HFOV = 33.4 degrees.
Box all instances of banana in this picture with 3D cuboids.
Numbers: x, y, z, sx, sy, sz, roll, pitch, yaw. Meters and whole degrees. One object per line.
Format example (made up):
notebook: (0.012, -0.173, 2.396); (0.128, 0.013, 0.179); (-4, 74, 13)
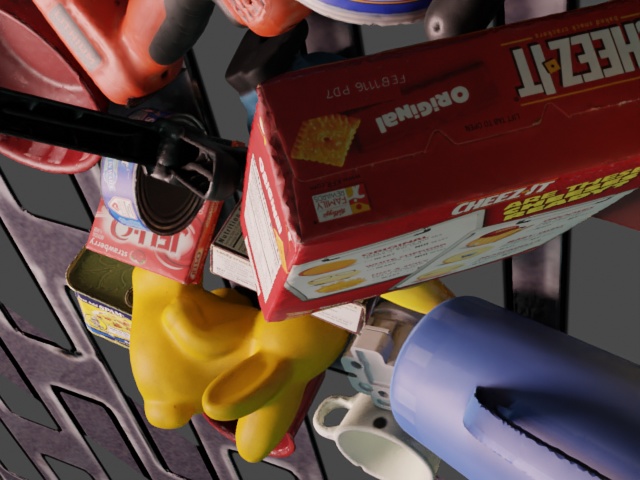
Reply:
banana: (0.006, 0.009, 0.769); (0.198, 0.037, 0.069); (18, 167, 22)

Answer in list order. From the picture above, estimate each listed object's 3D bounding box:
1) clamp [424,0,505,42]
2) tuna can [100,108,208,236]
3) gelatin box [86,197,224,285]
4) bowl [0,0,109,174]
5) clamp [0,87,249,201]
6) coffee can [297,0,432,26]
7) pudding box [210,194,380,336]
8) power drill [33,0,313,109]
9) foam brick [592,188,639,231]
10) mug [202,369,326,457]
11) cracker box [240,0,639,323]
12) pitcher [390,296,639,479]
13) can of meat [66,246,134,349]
clamp: (0.108, -0.156, 0.425); (0.039, 0.120, 0.172); (41, 134, 22)
tuna can: (-0.112, -0.047, 0.734); (0.034, 0.086, 0.086); (13, 144, 28)
gelatin box: (-0.122, -0.014, 0.799); (0.089, 0.073, 0.030); (20, -175, 17)
bowl: (-0.203, -0.121, 0.734); (0.162, 0.055, 0.162); (21, 147, 14)
clamp: (-0.098, -0.055, 0.632); (0.165, 0.036, 0.209); (18, -174, 12)
coffee can: (0.027, -0.174, 0.434); (0.103, 0.102, 0.140); (21, 147, 13)
pudding box: (-0.005, 0.001, 0.711); (0.113, 0.090, 0.039); (22, 147, 13)
power drill: (-0.099, -0.164, 0.575); (0.184, 0.057, 0.188); (54, 148, -6)
foam brick: (0.170, -0.040, 0.553); (0.078, 0.051, 0.053); (19, 145, 15)
mug: (-0.055, 0.129, 0.934); (0.117, 0.081, 0.093); (-6, 133, 43)
cracker box: (0.050, -0.027, 0.489); (0.214, 0.164, 0.072); (115, 139, -77)
pitcher: (0.154, 0.124, 0.662); (0.243, 0.144, 0.149); (27, 144, 43)
can of meat: (-0.167, 0.056, 0.948); (0.102, 0.057, 0.084); (22, 149, 13)
